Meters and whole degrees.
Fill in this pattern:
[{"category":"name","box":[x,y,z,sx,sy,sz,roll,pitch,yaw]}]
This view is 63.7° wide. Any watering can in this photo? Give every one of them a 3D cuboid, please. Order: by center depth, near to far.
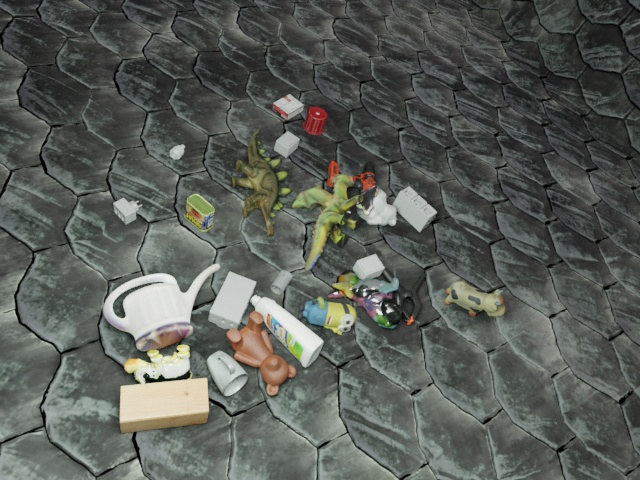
[{"category":"watering can","box":[-0.418,0.183,1.450,0.350,0.228,0.101,-15,-30,-27]}]

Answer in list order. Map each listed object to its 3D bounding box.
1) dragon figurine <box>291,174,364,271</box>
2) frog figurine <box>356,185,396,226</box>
[{"category":"dragon figurine","box":[0.006,-0.092,1.826,0.245,0.416,0.119,30,-27,31]},{"category":"frog figurine","box":[0.216,-0.118,1.913,0.122,0.140,0.157,-12,-31,41]}]
